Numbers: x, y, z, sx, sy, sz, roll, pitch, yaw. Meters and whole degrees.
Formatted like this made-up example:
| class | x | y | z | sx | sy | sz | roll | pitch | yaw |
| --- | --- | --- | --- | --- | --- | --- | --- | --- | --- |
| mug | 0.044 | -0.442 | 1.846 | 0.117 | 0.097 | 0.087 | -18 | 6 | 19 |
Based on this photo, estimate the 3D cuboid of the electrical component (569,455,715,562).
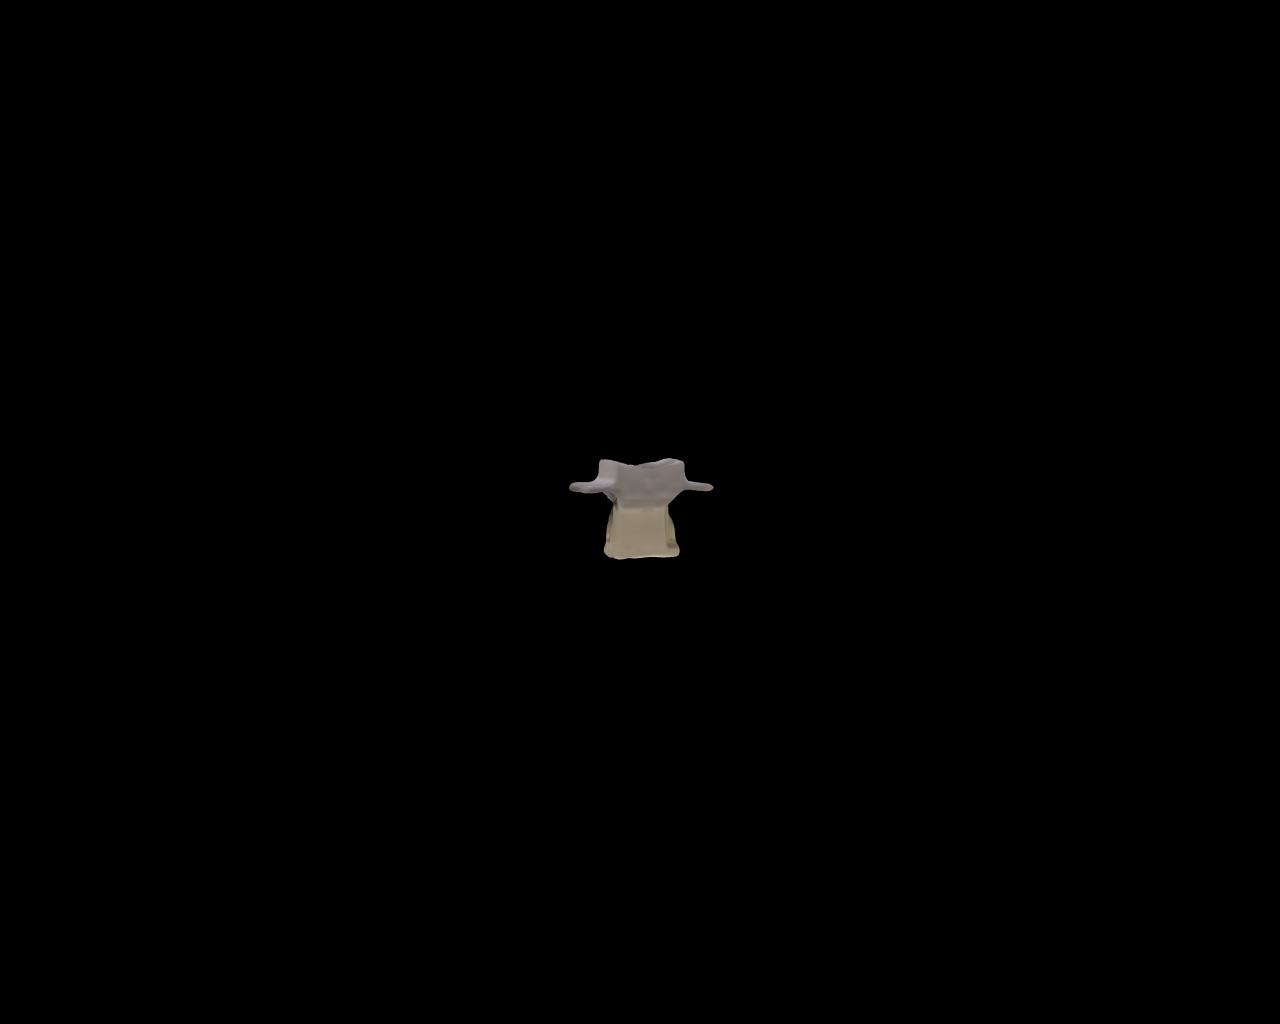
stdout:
| class | x | y | z | sx | sy | sz | roll | pitch | yaw |
| --- | --- | --- | --- | --- | --- | --- | --- | --- | --- |
| electrical component | 0.001 | -0.003 | 0.650 | 0.081 | 0.063 | 0.042 | -1 | 4 | -15 |
